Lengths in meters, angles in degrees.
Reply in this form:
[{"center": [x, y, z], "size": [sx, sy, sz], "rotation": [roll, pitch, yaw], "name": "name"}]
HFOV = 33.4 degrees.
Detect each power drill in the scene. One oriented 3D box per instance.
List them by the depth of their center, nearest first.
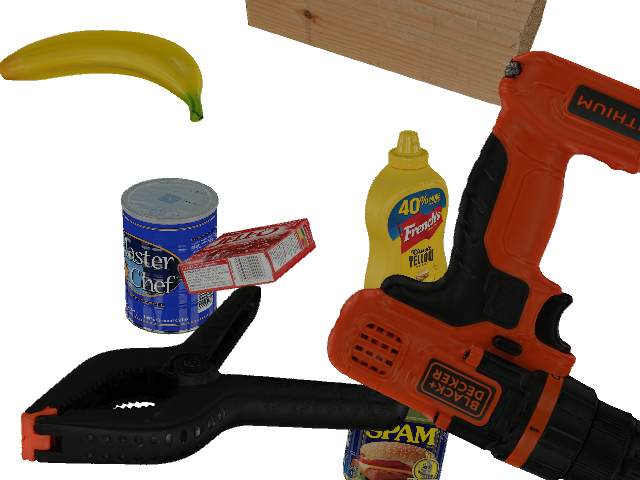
[{"center": [0.117, 0.019, 0.509], "size": [0.184, 0.188, 0.057], "rotation": [25, 7, 5], "name": "power drill"}]

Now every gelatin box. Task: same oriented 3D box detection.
[{"center": [-0.060, 0.012, 0.864], "size": [0.089, 0.030, 0.073], "rotation": [-9, 16, 32], "name": "gelatin box"}]

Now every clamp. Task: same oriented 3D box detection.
[{"center": [-0.076, 0.081, 0.623], "size": [0.209, 0.036, 0.165], "rotation": [-9, 27, -30], "name": "clamp"}]

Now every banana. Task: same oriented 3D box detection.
[{"center": [-0.178, -0.151, 0.909], "size": [0.198, 0.069, 0.037], "rotation": [13, -40, 18], "name": "banana"}]

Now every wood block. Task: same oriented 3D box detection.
[{"center": [0.055, -0.184, 0.774], "size": [0.206, 0.090, 0.091], "rotation": [20, -26, 12], "name": "wood block"}]

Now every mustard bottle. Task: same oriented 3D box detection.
[{"center": [0.091, -0.021, 1.113], "size": [0.096, 0.192, 0.058], "rotation": [-15, 26, -30], "name": "mustard bottle"}]

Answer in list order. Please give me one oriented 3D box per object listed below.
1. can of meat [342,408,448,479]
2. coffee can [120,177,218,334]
[{"center": [0.076, 0.200, 1.063], "size": [0.102, 0.084, 0.057], "rotation": [8, 17, -4], "name": "can of meat"}, {"center": [-0.163, 0.016, 1.162], "size": [0.103, 0.140, 0.103], "rotation": [3, 27, -1], "name": "coffee can"}]
